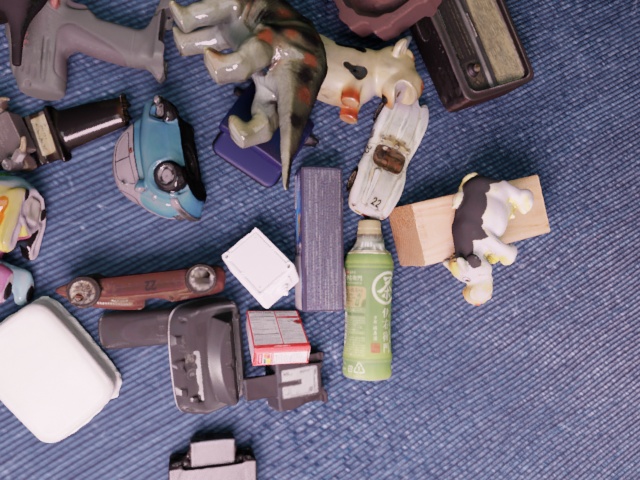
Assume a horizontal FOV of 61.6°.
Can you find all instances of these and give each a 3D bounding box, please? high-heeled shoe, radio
[{"bbox_3d":[-0.432,-0.266,0.619,0.249,0.086,0.145,0,92,7],"label":"high-heeled shoe"},{"bbox_3d":[0.219,-0.321,0.826,0.131,0.073,0.229,-25,92,-15],"label":"radio"}]

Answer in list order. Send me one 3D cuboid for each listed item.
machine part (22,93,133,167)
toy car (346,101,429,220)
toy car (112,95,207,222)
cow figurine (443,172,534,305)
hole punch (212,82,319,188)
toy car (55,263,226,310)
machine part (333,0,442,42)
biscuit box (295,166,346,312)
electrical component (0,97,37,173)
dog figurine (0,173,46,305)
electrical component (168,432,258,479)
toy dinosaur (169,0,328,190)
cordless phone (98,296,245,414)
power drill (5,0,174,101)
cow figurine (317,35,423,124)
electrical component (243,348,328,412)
[{"bbox_3d":[-0.310,-0.148,0.693,0.139,0.039,0.084,-23,84,-5],"label":"machine part"},{"bbox_3d":[0.101,-0.127,0.792,0.073,0.056,0.201,24,81,-12],"label":"toy car"},{"bbox_3d":[-0.212,-0.096,0.687,0.103,0.109,0.161,-14,81,2],"label":"toy car"},{"bbox_3d":[0.208,-0.003,0.712,0.098,0.068,0.167,25,78,-7],"label":"cow figurine"},{"bbox_3d":[-0.074,-0.149,0.733,0.142,0.092,0.116,32,76,-7],"label":"hole punch"},{"bbox_3d":[-0.220,0.060,0.678,0.202,0.089,0.053,-7,93,-15],"label":"toy car"},{"bbox_3d":[0.093,-0.375,0.762,0.180,0.056,0.179,1,91,24],"label":"machine part"},{"bbox_3d":[-0.002,-0.002,0.755,0.063,0.059,0.202,1,87,-14],"label":"biscuit box"},{"bbox_3d":[-0.390,-0.127,0.656,0.078,0.045,0.102,-19,91,6],"label":"electrical component"},{"bbox_3d":[-0.451,0.005,0.615,0.219,0.108,0.191,8,85,-11],"label":"dog figurine"},{"bbox_3d":[-0.140,0.322,0.700,0.115,0.058,0.134,-2,88,-17],"label":"electrical component"},{"bbox_3d":[-0.064,-0.243,0.668,0.192,0.131,0.405,-28,71,-12],"label":"toy dinosaur"},{"bbox_3d":[-0.193,0.152,0.695,0.184,0.089,0.146,-4,97,0],"label":"cordless phone"},{"bbox_3d":[-0.294,-0.291,0.687,0.207,0.086,0.232,5,87,-18],"label":"power drill"},{"bbox_3d":[0.050,-0.236,0.757,0.195,0.085,0.127,20,77,7],"label":"cow figurine"},{"bbox_3d":[-0.051,0.192,0.726,0.119,0.048,0.074,-7,88,-25],"label":"electrical component"}]
